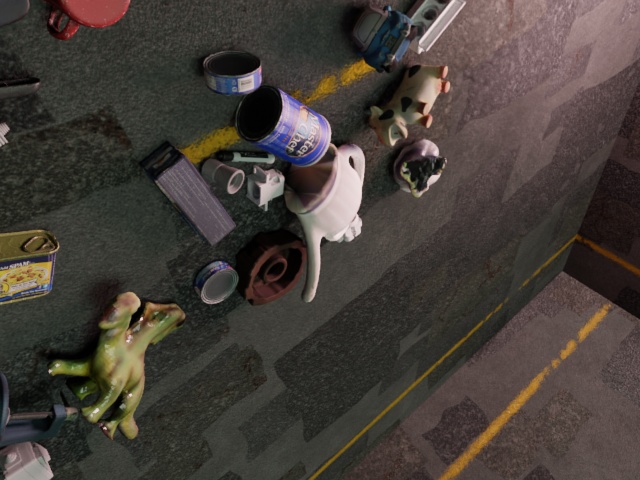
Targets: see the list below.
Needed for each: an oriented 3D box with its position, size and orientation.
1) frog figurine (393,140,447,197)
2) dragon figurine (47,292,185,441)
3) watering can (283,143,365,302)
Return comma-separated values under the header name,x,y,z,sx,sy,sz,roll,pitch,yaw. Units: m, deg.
name,x,y,z,sx,sy,sz,roll,pitch,yaw
frog figurine,0.245,-0.184,1.280,0.161,0.123,0.135,-63,169,-71
dragon figurine,-0.341,0.227,0.965,0.246,0.123,0.401,-45,155,-23
watering can,0.003,-0.053,1.057,0.221,0.104,0.351,39,70,-56
